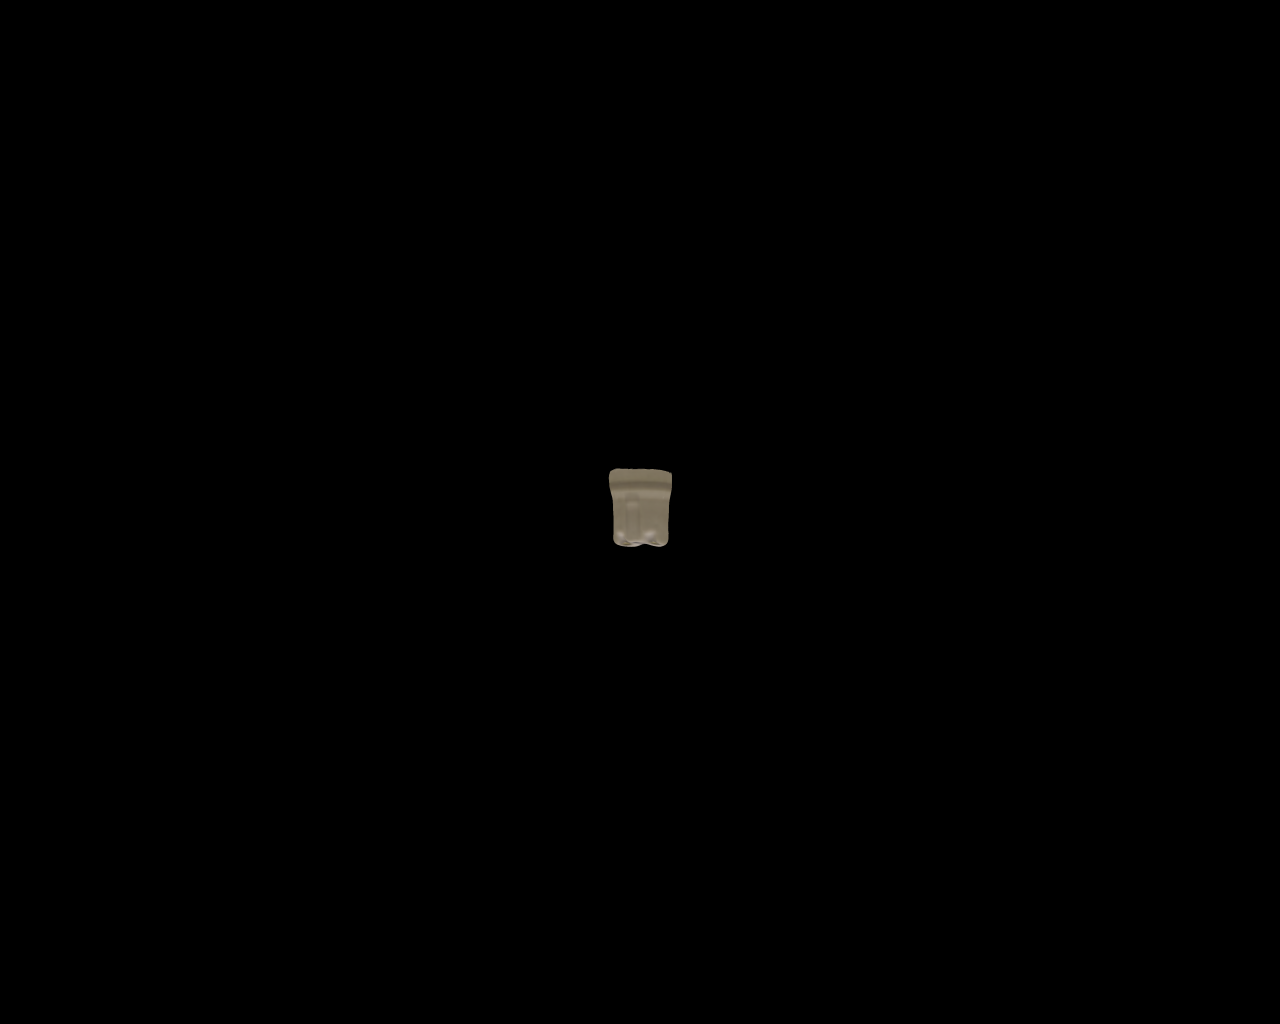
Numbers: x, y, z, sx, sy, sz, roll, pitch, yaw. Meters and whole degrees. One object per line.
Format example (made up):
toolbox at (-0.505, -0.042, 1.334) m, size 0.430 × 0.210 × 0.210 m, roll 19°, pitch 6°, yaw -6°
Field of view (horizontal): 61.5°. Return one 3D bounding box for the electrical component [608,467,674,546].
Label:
electrical component at (0.001, -0.003, 0.650) m, size 0.040 × 0.046 × 0.040 m, roll 0°, pitch -3°, yaw 0°
